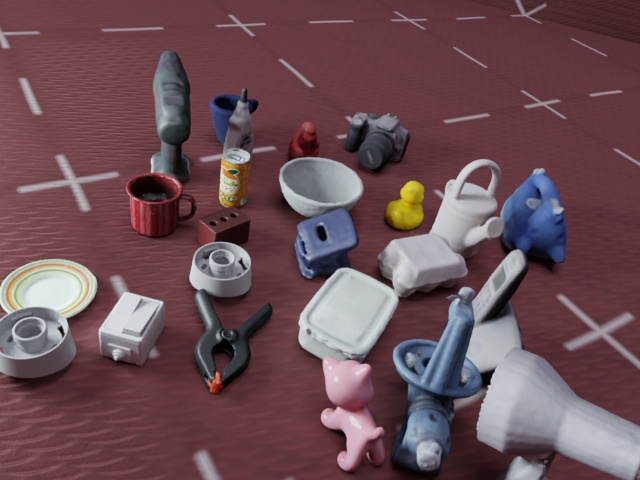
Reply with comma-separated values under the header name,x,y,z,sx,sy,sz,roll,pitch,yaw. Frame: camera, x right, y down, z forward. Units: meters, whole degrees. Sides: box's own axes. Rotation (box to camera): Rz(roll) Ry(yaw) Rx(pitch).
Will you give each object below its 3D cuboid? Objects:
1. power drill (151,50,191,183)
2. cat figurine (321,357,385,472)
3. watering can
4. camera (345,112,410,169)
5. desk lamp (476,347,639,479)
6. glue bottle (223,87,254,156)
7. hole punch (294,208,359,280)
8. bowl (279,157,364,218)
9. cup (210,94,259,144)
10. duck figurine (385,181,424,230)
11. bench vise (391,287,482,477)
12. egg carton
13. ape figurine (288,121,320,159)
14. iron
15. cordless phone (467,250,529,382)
name,x,y,z,sx,sy,sz,roll,pitch,yaw
power drill,-0.287,-0.225,1.103,0.076,0.208,0.229,-2,41,-18
cat figurine,0.046,0.212,0.738,0.067,0.118,0.127,-8,43,-25
watering can,0.287,-0.062,1.080,0.101,0.194,0.172,-20,49,-34
camera,0.124,-0.230,1.314,0.143,0.101,0.137,22,40,11
desk lamp,0.272,0.254,0.675,0.202,0.213,0.118,33,43,24
glue bottle,-0.163,-0.231,1.174,0.037,0.173,0.078,25,40,14
hole punch,0.009,0.004,1.003,0.101,0.091,0.108,-1,41,-16
bowl,-0.001,-0.090,1.127,0.167,0.075,0.167,8,39,-6
cup,-0.189,-0.265,1.271,0.118,0.095,0.091,-25,52,-38
duck figurine,0.178,-0.076,1.154,0.077,0.086,0.105,30,41,20
bench vise,0.163,0.181,0.728,0.121,0.220,0.207,4,39,-11
egg carton,0.182,0.044,1.021,0.151,0.069,0.107,-10,44,-26
ape figurine,-0.032,-0.216,1.258,0.078,0.092,0.076,-15,46,-30
iron,0.446,-0.072,1.181,0.118,0.141,0.258,12,39,-2
cordless phone,0.268,0.115,0.866,0.094,0.185,0.147,8,39,-5
